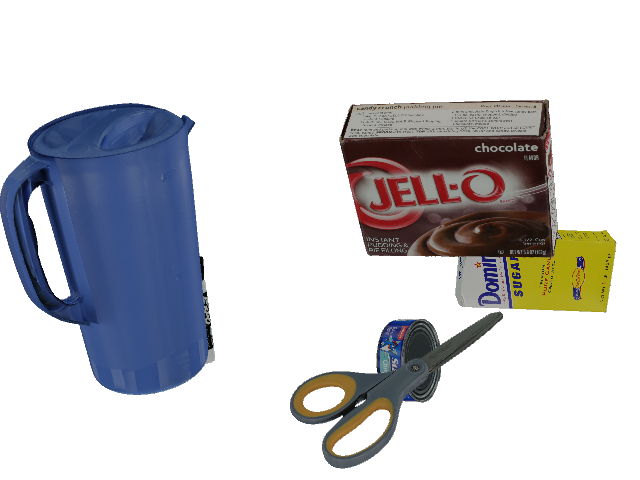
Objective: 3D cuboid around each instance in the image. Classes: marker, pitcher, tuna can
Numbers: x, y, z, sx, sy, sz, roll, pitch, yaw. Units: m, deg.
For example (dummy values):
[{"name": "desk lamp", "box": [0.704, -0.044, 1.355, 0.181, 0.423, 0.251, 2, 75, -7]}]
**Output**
[{"name": "marker", "box": [-0.125, 0.070, 1.111, 0.020, 0.121, 0.020, -4, 20, 1]}, {"name": "pitcher", "box": [-0.175, 0.013, 0.930, 0.149, 0.243, 0.145, -5, 25, 2]}, {"name": "tuna can", "box": [0.092, 0.124, 1.104, 0.034, 0.086, 0.086, -3, -2, 32]}]

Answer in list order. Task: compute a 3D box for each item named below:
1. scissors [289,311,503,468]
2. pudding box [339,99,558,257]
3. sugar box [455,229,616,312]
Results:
[{"name": "scissors", "box": [0.055, 0.103, 0.854, 0.096, 0.016, 0.201, 23, 48, 30]}, {"name": "pudding box", "box": [0.074, -0.034, 0.600, 0.114, 0.039, 0.090, -1, -44, 16]}, {"name": "sugar box", "box": [0.252, 0.034, 1.260, 0.176, 0.093, 0.048, 1, 20, -3]}]
